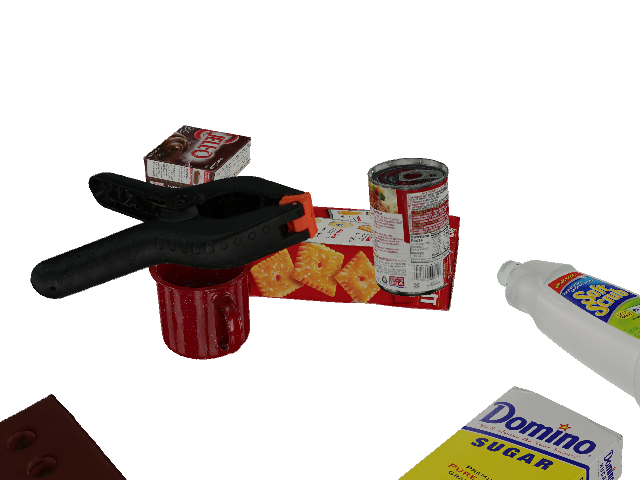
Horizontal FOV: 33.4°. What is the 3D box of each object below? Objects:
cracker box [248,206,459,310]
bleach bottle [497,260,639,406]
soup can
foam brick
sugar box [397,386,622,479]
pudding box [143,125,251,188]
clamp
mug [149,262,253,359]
[{"bbox_3d":[0.038,0.016,1.143,0.214,0.072,0.164,4,15,9],"label":"cracker box"},{"bbox_3d":[0.258,0.075,1.036,0.102,0.068,0.251,-17,26,-27],"label":"bleach bottle"},{"bbox_3d":[0.078,-0.012,0.912,0.068,0.102,0.068,-4,23,2],"label":"soup can"},{"bbox_3d":[-0.126,0.123,0.504,0.052,0.051,0.078,-29,42,-27],"label":"foam brick"},{"bbox_3d":[0.113,0.169,0.709,0.176,0.048,0.093,-33,39,-33],"label":"sugar box"},{"bbox_3d":[-0.143,-0.095,1.254,0.090,0.039,0.113,11,31,16],"label":"pudding box"},{"bbox_3d":[-0.091,-0.004,0.653,0.172,0.039,0.120,-1,41,22],"label":"clamp"},{"bbox_3d":[-0.099,0.059,0.960,0.093,0.081,0.117,-18,35,-27],"label":"mug"}]
